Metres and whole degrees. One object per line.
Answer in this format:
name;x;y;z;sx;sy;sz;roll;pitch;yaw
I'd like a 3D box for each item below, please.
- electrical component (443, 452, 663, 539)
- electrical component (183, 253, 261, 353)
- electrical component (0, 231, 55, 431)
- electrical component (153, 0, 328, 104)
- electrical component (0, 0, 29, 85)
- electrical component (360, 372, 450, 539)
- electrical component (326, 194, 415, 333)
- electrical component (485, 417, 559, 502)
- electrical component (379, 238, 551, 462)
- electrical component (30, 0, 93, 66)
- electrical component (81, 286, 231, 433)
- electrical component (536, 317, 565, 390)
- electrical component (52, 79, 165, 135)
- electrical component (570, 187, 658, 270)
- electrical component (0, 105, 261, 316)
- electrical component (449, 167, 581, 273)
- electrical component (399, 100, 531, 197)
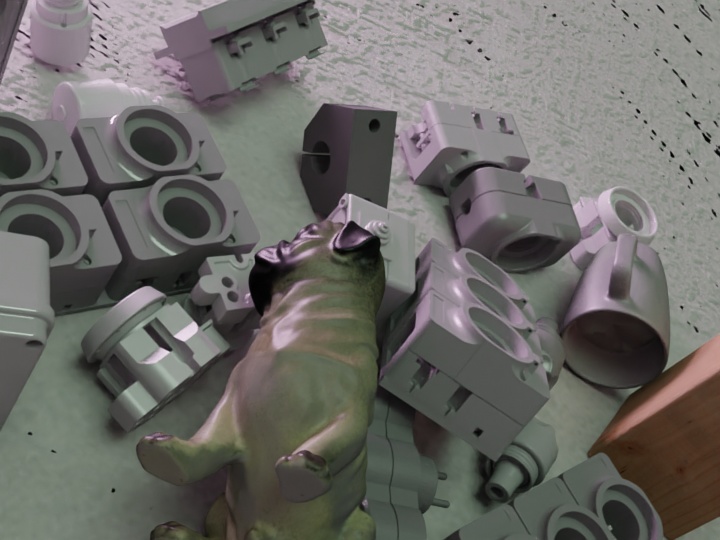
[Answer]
electrical component;0.121;0.184;0.675;0.150;0.061;0.089;-16;68;-41
electrical component;-0.080;0.021;0.665;0.066;0.055;0.048;-6;62;-38
electrical component;-0.203;0.034;0.530;0.078;0.113;0.057;10;50;-29
electrical component;-0.081;-0.173;0.801;0.121;0.079;0.063;-37;112;-45
electrical component;-0.245;-0.144;0.630;0.079;0.121;0.063;-16;65;-41
electrical component;0.023;0.128;0.656;0.074;0.052;0.138;17;49;-24
electrical component;0.000;0.000;0.707;0.061;0.096;0.061;22;47;-23
electrical component;0.104;0.129;0.719;0.043;0.043;0.062;43;46;1
electrical component;0.070;0.043;0.705;0.089;0.061;0.150;34;19;-8
electrical component;-0.199;-0.173;0.719;0.040;0.078;0.040;9;49;-11
electrical component;-0.121;0.047;0.616;0.057;0.058;0.078;48;48;3
electrical component;0.130;0.060;0.789;0.043;0.043;0.062;38;43;-4
electrical component;-0.166;-0.106;0.713;0.078;0.040;0.040;-13;66;-40
electrical component;0.213;-0.034;0.907;0.058;0.057;0.078;6;55;-31
electrical component;-0.164;-0.037;0.648;0.186;0.060;0.105;-11;64;-39
electrical component;0.124;-0.037;0.851;0.095;0.053;0.059;8;54;-30
electrical component;0.086;-0.095;0.871;0.089;0.050;0.055;4;56;-32
